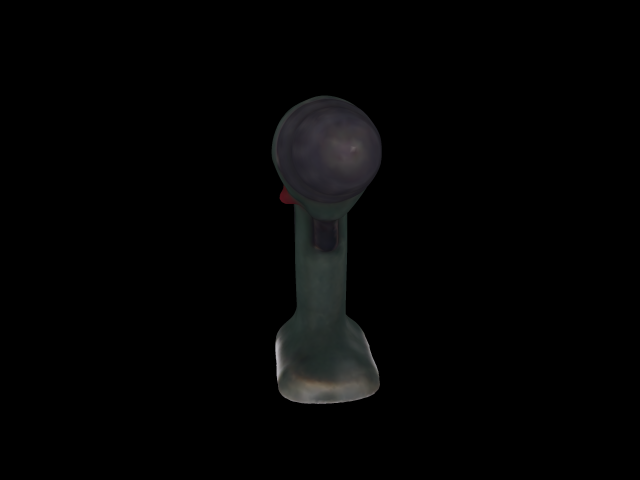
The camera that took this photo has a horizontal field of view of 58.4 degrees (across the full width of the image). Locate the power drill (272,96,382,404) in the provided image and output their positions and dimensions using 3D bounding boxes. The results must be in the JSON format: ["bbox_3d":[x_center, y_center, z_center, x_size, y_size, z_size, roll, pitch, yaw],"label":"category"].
[{"bbox_3d":[0.004,0.001,0.400,0.075,0.208,0.229,-3,22,-6],"label":"power drill"}]
